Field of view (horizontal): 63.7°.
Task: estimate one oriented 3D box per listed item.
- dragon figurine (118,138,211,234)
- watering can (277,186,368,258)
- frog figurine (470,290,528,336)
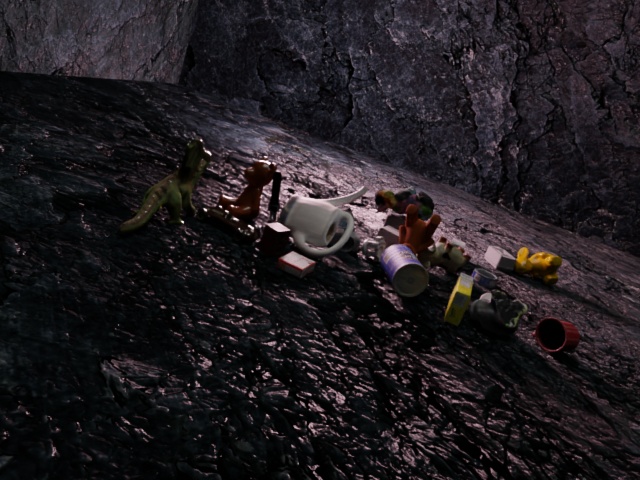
[{"bbox_3d":[-0.380,-0.160,1.343,0.122,0.240,0.415,25,16,-1],"label":"dragon figurine"},{"bbox_3d":[0.005,-0.079,1.576,0.225,0.101,0.355,19,46,13],"label":"watering can"},{"bbox_3d":[0.474,0.203,1.422,0.137,0.124,0.157,6,-16,-14],"label":"frog figurine"}]
